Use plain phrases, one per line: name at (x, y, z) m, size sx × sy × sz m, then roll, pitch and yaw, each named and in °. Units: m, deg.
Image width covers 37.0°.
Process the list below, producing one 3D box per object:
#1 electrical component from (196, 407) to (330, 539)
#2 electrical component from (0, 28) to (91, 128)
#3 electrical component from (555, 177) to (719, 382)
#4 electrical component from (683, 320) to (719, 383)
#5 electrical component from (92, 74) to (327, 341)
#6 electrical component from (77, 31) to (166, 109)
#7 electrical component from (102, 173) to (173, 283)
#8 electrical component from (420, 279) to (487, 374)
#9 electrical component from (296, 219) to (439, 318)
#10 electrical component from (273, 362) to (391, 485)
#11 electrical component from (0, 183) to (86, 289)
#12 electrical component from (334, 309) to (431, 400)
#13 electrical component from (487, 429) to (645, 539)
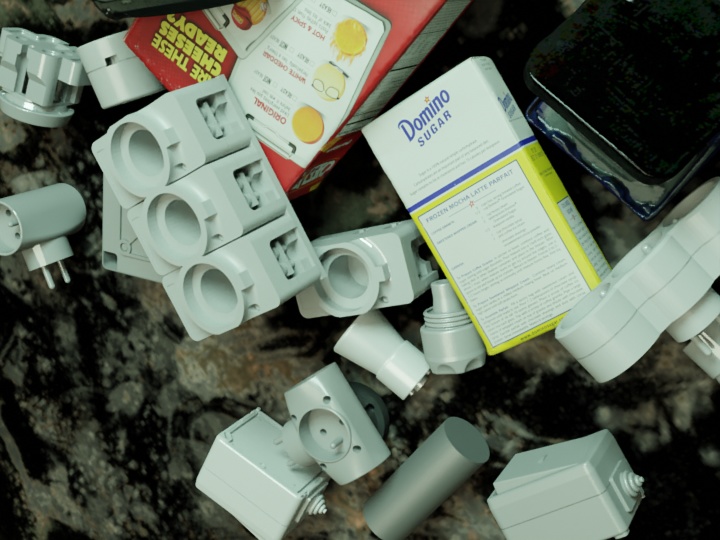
electrical component at (-0.068, 0.164, 0.826) m, size 0.096 × 0.062 × 0.061 m, roll 34°, pitch 116°, yaw 14°
electrical component at (-0.245, -0.145, 0.828) m, size 0.078 × 0.058 × 0.057 m, roll 26°, pitch 111°, yaw 18°
electrical component at (0.190, 0.017, 0.638) m, size 0.138 × 0.052 × 0.073 m, roll -44°, pitch 92°, yaw -3°
electrical component at (0.232, 0.057, 0.662) m, size 0.065 × 0.044 × 0.044 m, roll 45°, pitch 119°, yaw 14°
electrical component at (-0.103, -0.038, 0.711) m, size 0.089 × 0.062 × 0.150 m, roll -23°, pitch 96°, yaw 38°
electrical component at (-0.174, -0.149, 0.794) m, size 0.055 × 0.055 × 0.047 m, roll -12°, pitch 103°, yaw 28°
electrical component at (-0.133, -0.046, 0.801) m, size 0.109 × 0.056 × 0.108 m, roll 13°, pitch 110°, yaw 22°
electrical component at (0.062, 0.038, 0.737) m, size 0.043 × 0.043 × 0.062 m, roll -5°, pitch 101°, yaw 27°
electrical component at (0.000, 0.000, 0.750) m, size 0.089 × 0.056 × 0.050 m, roll -10°, pitch 100°, yaw 28°
electrical component at (-0.030, 0.118, 0.777) m, size 0.079 × 0.044 × 0.077 m, roll -32°, pitch 89°, yaw 29°
electrical component at (-0.252, -0.024, 0.853) m, size 0.043 × 0.077 × 0.079 m, roll -17°, pitch 96°, yaw 28°
electrical component at (0.020, 0.061, 0.767) m, size 0.065 × 0.044 × 0.044 m, roll 40°, pitch 118°, yaw 6°
electrical component at (0.142, 0.147, 0.718) m, size 0.096 × 0.062 × 0.061 m, roll -29°, pitch 91°, yaw 30°
